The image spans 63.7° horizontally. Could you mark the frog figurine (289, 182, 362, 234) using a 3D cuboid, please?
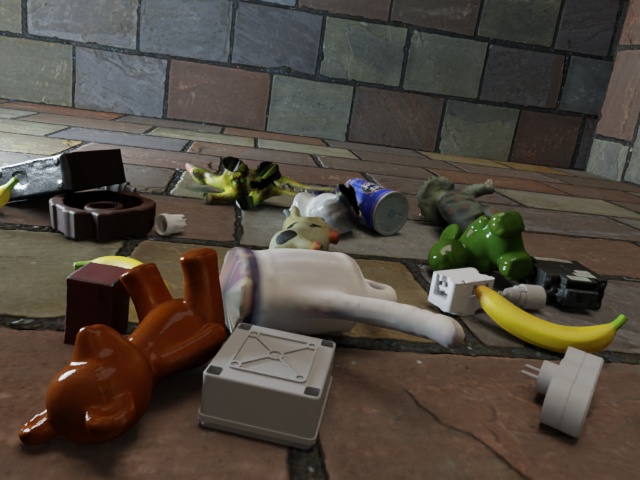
[{"bbox_3d":[0.003,-0.056,1.120,0.158,0.121,0.140,-24,14,21],"label":"frog figurine"}]

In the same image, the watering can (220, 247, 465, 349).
[{"bbox_3d":[-0.004,0.067,0.615,0.224,0.104,0.348,3,3,-19],"label":"watering can"}]

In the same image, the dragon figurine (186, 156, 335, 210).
[{"bbox_3d":[-0.146,-0.142,1.294,0.410,0.121,0.244,10,9,1],"label":"dragon figurine"}]
